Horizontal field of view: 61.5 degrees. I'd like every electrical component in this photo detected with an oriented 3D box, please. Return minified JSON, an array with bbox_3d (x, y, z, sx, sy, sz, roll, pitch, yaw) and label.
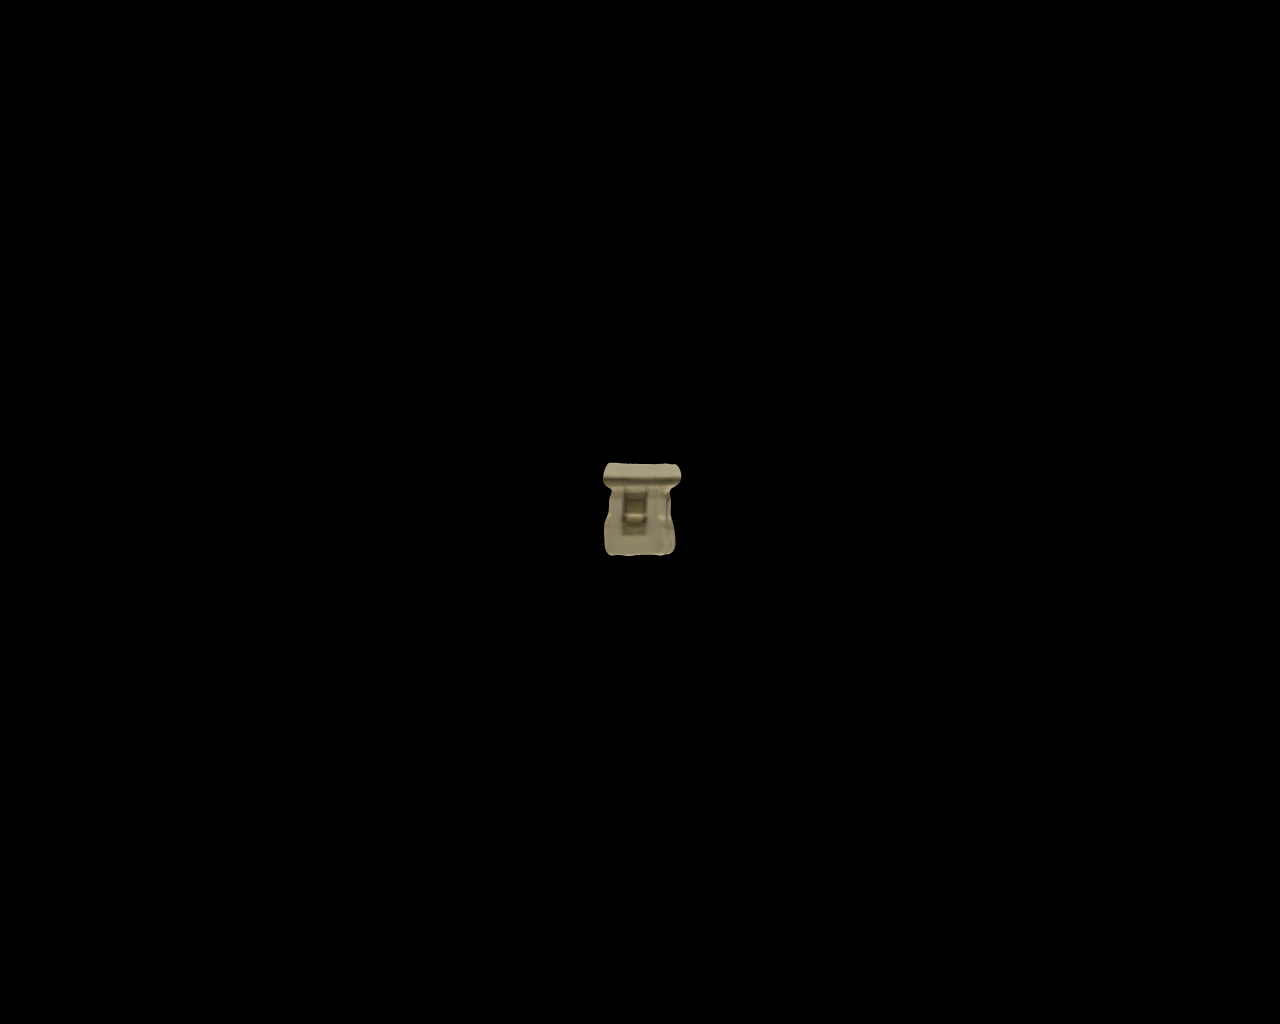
[{"bbox_3d":[0.001,-0.003,0.650,0.048,0.055,0.066,0,0,8],"label":"electrical component"}]
